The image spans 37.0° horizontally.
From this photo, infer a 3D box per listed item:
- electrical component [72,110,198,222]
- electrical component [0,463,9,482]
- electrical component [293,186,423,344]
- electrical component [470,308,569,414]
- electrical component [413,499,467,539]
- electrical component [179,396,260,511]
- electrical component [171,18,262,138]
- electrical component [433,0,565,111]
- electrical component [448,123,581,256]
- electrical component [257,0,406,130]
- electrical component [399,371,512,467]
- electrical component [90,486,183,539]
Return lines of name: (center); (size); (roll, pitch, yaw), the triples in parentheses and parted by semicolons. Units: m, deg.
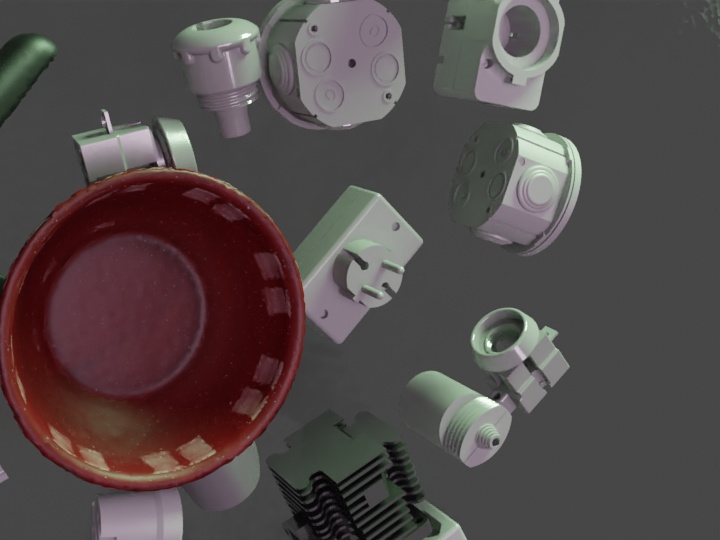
electrical component: (-0.119, -0.055, 0.576); (0.055, 0.048, 0.066); (-17, 110, -17)
electrical component: (-0.246, 0.106, 0.529); (0.121, 0.079, 0.063); (-30, 85, -20)
electrical component: (0.000, 0.000, 0.638); (0.083, 0.076, 0.047); (-51, 120, -10)
electrical component: (0.105, 0.058, 0.729); (0.066, 0.048, 0.055); (-46, 127, -12)
electrical component: (0.037, 0.214, 0.727); (0.083, 0.047, 0.075); (-34, 116, -18)
electrical component: (-0.081, 0.087, 0.631); (0.079, 0.043, 0.077); (-47, 133, -31)
electrical component: (-0.075, -0.104, 0.591); (0.048, 0.048, 0.062); (-22, 118, -23)
electrical component: (0.087, -0.147, 0.663); (0.050, 0.056, 0.089); (5, 99, -30)
electrical component: (0.097, -0.053, 0.678); (0.051, 0.080, 0.080); (18, 93, -26)
electrical component: (-0.016, -0.119, 0.614); (0.080, 0.051, 0.080); (-7, 105, -28)
electrical component: (0.064, 0.097, 0.694); (0.043, 0.081, 0.043); (-7, 105, -28)
electrical component: (-0.130, 0.146, 0.623); (0.046, 0.040, 0.040); (1, 101, -24)
